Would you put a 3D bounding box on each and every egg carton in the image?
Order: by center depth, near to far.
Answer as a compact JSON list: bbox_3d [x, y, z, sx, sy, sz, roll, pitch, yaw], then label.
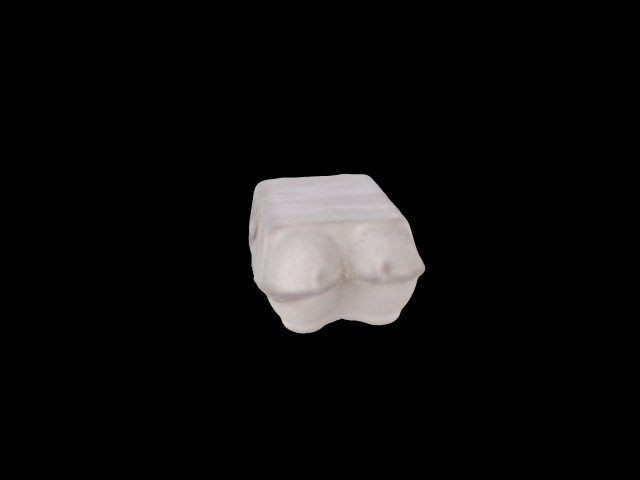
[{"bbox_3d":[0.004,0.001,0.400,0.107,0.069,0.150,-5,24,-10],"label":"egg carton"}]
